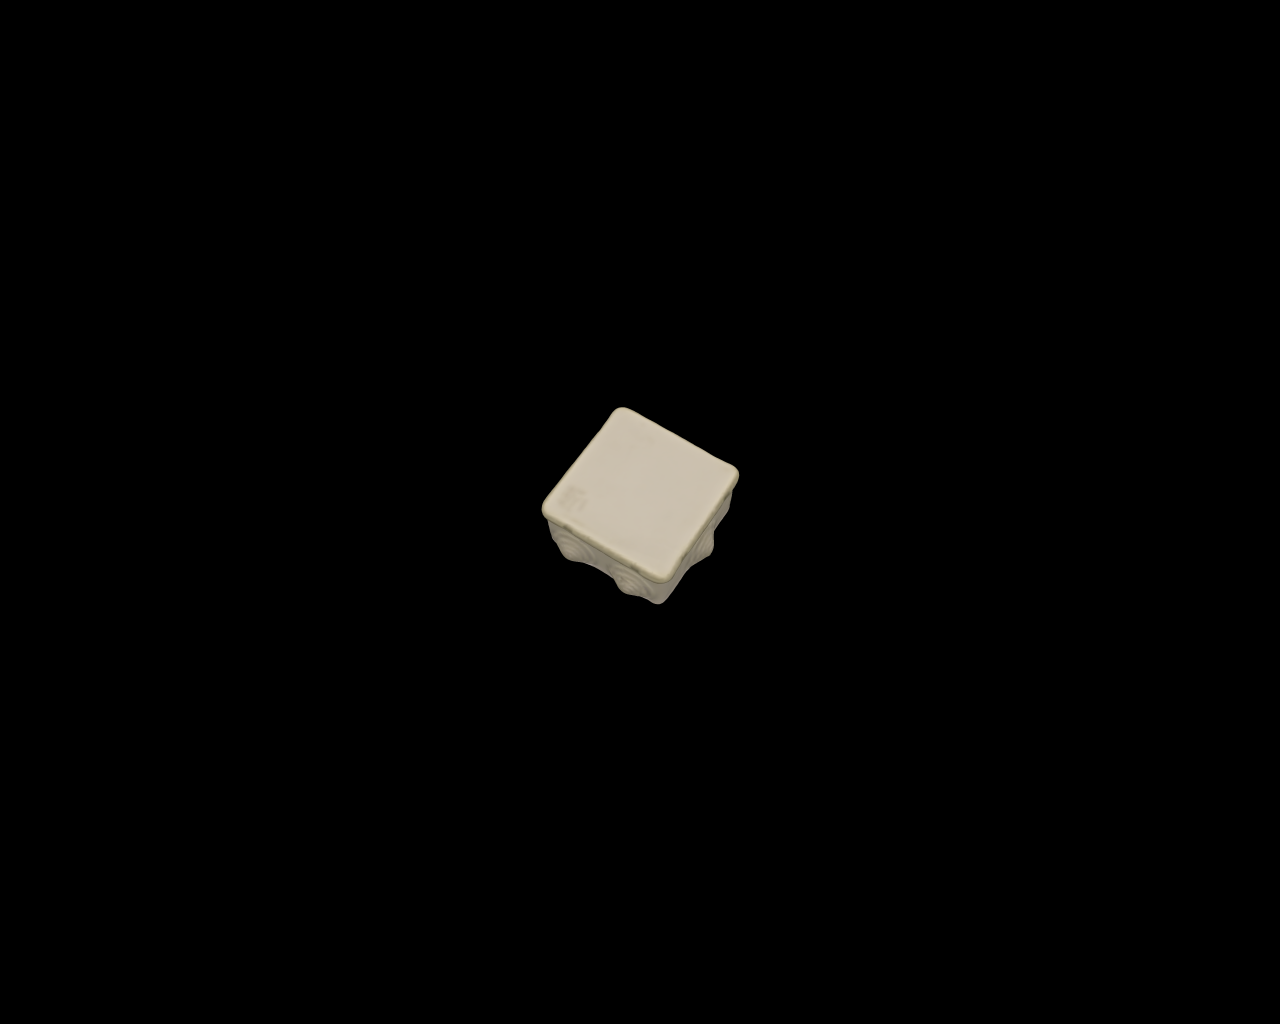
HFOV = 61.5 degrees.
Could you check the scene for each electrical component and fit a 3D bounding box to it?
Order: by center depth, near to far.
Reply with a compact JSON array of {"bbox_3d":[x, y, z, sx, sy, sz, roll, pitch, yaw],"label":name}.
[{"bbox_3d":[0.001,-0.003,0.650,0.100,0.100,0.048,30,-23,14],"label":"electrical component"}]
